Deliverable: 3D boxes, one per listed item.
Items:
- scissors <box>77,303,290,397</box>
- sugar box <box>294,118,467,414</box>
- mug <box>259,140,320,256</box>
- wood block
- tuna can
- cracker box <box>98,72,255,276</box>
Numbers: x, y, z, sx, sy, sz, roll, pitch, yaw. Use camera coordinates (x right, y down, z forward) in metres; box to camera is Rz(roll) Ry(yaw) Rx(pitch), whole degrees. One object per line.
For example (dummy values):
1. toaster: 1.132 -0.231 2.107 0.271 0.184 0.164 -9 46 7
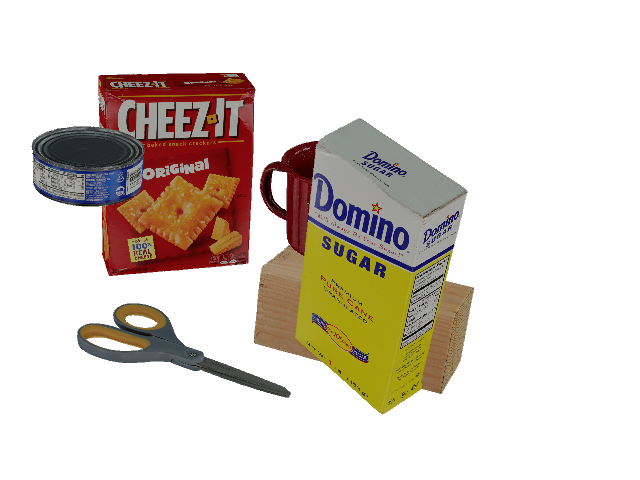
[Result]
1. scissors: -0.119 0.096 0.971 0.202 0.016 0.096 10 28 4
2. sugar box: 0.033 0.020 0.683 0.048 0.176 0.093 -31 53 -32
3. mug: -0.001 -0.036 0.954 0.117 0.081 0.093 12 31 18
4. wood block: 0.044 0.079 1.118 0.206 0.091 0.090 14 22 17
5. tuna can: -0.181 -0.058 0.831 0.086 0.034 0.086 6 26 -3
6. cracker box: -0.159 -0.073 1.183 0.164 0.214 0.072 -4 25 -17
